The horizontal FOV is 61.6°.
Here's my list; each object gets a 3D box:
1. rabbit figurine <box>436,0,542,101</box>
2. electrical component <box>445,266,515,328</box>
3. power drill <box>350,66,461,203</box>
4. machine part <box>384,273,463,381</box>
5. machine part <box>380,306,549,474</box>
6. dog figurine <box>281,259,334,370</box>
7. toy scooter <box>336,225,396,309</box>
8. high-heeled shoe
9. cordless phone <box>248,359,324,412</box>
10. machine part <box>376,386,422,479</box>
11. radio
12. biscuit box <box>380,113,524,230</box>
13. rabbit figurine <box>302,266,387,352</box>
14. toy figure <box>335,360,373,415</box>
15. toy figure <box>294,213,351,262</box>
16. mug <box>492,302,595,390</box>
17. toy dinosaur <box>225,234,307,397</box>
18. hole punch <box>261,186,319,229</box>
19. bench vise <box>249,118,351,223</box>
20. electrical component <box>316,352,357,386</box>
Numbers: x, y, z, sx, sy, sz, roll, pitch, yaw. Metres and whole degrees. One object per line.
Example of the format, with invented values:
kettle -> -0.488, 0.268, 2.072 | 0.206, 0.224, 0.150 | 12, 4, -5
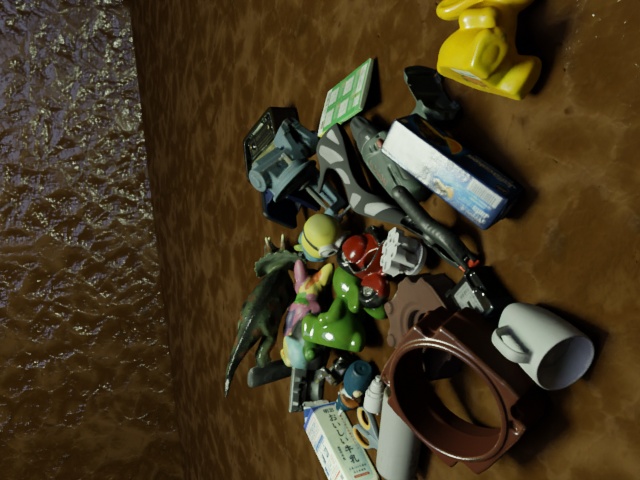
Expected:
rabbit figurine -> 0.234, -0.288, 0.710 | 0.173, 0.122, 0.162 | -68, 26, 16
electrical component -> 0.242, 0.104, 0.783 | 0.074, 0.048, 0.119 | -61, 41, 46
power drill -> 0.134, -0.189, 0.910 | 0.207, 0.086, 0.232 | -55, 48, 44
machine part -> 0.179, 0.143, 0.894 | 0.179, 0.056, 0.179 | 13, 104, 59
machine part -> 0.197, 0.213, 0.770 | 0.201, 0.087, 0.201 | 43, 131, 23
dog figurine -> -0.024, 0.157, 1.196 | 0.191, 0.108, 0.219 | -110, 26, -82
toy scooter -> 0.103, 0.029, 0.995 | 0.135, 0.075, 0.184 | -56, 29, 18
high-heeled shoe -> 0.088, -0.123, 1.004 | 0.249, 0.086, 0.145 | 26, 100, 31
cordless phone -> -0.087, 0.345, 1.274 | 0.089, 0.184, 0.146 | 30, 119, 52
machine part -> 0.144, 0.338, 0.949 | 0.079, 0.079, 0.243 | 36, 128, 55
radio -> -0.128, -0.243, 1.389 | 0.229, 0.073, 0.131 | -27, 70, 59
biscuit box -> 0.186, -0.101, 0.770 | 0.203, 0.063, 0.059 | 42, 132, 21
rabbit figurine -> 0.050, 0.130, 1.075 | 0.159, 0.121, 0.170 | -1, 78, 58
toy figure -> 0.069, 0.311, 1.115 | 0.058, 0.064, 0.154 | 28, 132, 13
toy figure -> -0.005, -0.001, 1.122 | 0.082, 0.089, 0.180 | -59, 8, -13
mug -> 0.268, 0.128, 0.684 | 0.107, 0.109, 0.080 | -122, 32, -62
toy dinosaur -> -0.126, 0.151, 1.241 | 0.405, 0.131, 0.191 | -69, -18, -50
hole punch -> -0.073, -0.103, 1.259 | 0.092, 0.142, 0.116 | -35, 53, 34
bench vise -> -0.025, -0.136, 1.146 | 0.240, 0.223, 0.129 | 47, 137, 4
electrical component -> 0.035, 0.273, 1.137 | 0.045, 0.102, 0.078 | 32, 108, 19
